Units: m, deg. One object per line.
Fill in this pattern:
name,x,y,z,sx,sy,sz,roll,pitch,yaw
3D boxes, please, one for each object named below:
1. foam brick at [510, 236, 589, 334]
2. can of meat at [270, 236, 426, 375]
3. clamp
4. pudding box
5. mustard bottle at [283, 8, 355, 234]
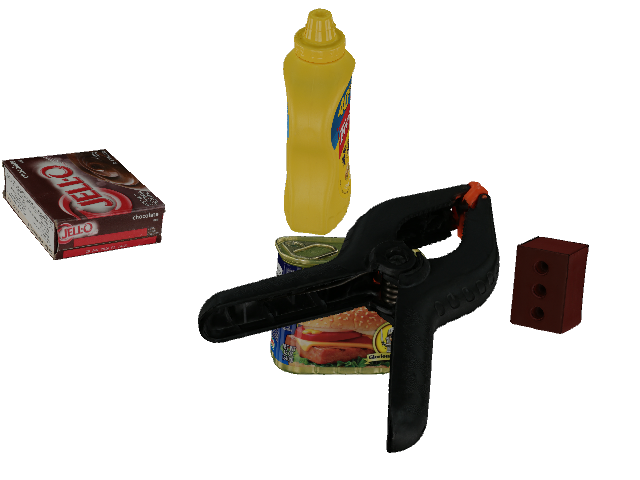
foam brick,0.212,0.041,0.987,0.053,0.078,0.051,11,17,32
can of meat,0.017,0.045,0.743,0.102,0.084,0.057,2,16,-12
clamp,0.040,0.029,0.516,0.171,0.039,0.120,-33,59,-31
pudding box,-0.187,-0.030,0.834,0.089,0.039,0.114,-10,31,-35
mustard bottle,-0.002,-0.104,0.893,0.058,0.192,0.096,8,41,9
